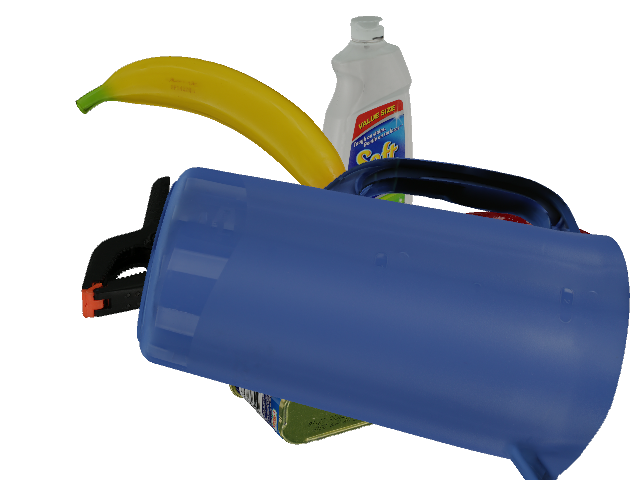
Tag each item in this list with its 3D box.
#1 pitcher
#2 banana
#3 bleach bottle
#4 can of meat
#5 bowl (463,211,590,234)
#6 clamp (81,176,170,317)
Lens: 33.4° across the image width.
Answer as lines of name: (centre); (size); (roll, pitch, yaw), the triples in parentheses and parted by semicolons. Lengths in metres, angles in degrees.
pitcher: (0.032, 0.028, 0.582); (0.242, 0.145, 0.149); (13, 13, -3)
banana: (-0.062, -0.082, 0.723); (0.198, 0.069, 0.037); (20, -13, 9)
bleach bottle: (0.039, -0.087, 1.029); (0.102, 0.251, 0.068); (-9, 24, -18)
can of meat: (-0.006, 0.105, 0.807); (0.101, 0.057, 0.084); (-11, 27, -28)
bowl: (0.214, 0.017, 1.131); (0.162, 0.055, 0.162); (6, 17, -2)
clamp: (-0.147, 0.006, 0.972); (0.165, 0.036, 0.209); (26, 39, 31)
